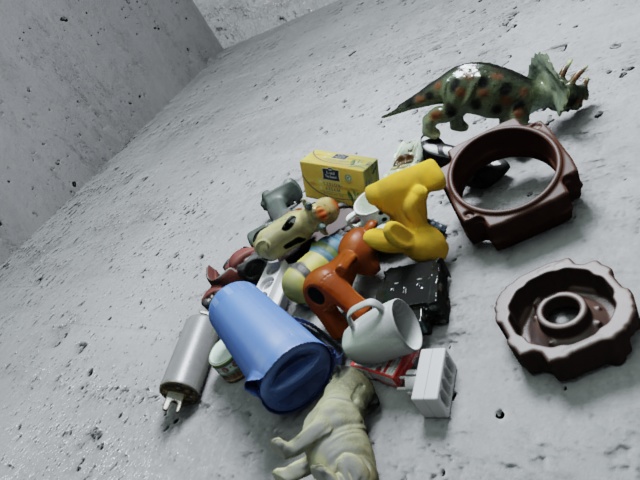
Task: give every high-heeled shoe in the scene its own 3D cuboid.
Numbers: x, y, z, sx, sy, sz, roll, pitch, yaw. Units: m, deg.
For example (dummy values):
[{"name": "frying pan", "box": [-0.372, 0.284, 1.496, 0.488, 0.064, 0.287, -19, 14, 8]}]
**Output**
[{"name": "high-heeled shoe", "box": [0.296, -0.184, 1.119, 0.145, 0.086, 0.249, -21, 39, 17]}]

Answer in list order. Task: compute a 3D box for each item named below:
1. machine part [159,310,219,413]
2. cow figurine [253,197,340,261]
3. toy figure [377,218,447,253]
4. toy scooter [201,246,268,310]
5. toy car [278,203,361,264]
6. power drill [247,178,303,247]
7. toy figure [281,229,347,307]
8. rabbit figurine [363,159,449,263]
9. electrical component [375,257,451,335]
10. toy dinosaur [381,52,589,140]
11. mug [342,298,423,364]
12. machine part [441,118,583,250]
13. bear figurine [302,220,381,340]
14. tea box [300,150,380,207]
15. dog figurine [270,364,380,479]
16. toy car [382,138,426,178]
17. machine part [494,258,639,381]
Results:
[{"name": "machine part", "box": [-0.251, 0.231, 1.055, 0.079, 0.079, 0.243, -19, 33, 23]}, {"name": "cow figurine", "box": [-0.049, -0.026, 1.089, 0.195, 0.085, 0.127, -30, 5, 7]}, {"name": "toy figure", "box": [0.162, -0.010, 1.028, 0.155, 0.057, 0.064, -15, 71, 26]}, {"name": "toy scooter", "box": [-0.206, 0.076, 1.230, 0.184, 0.075, 0.135, -43, 32, -5]}, {"name": "toy car", "box": [-0.002, -0.004, 1.170, 0.202, 0.053, 0.089, -31, 52, 7]}, {"name": "power drill", "box": [-0.067, -0.066, 1.301, 0.232, 0.085, 0.207, -27, 39, 8]}, {"name": "toy figure", "box": [-0.003, 0.050, 1.061, 0.180, 0.089, 0.082, -49, 21, -19]}, {"name": "rabbit figurine", "box": [0.160, -0.034, 0.928, 0.162, 0.173, 0.122, -25, -1, -31]}, {"name": "electrical component", "box": [0.153, 0.099, 0.885, 0.115, 0.058, 0.134, -17, 35, 29]}, {"name": "toy dinosaur", "box": [0.327, -0.288, 1.069, 0.405, 0.192, 0.131, 11, 30, 12]}, {"name": "mug", "box": [0.080, 0.138, 0.800, 0.107, 0.109, 0.081, -32, 32, 28]}, {"name": "machine part", "box": [0.321, -0.101, 0.924, 0.201, 0.087, 0.201, -25, 52, 13]}, {"name": "bear figurine", "box": [0.060, 0.063, 0.963, 0.196, 0.132, 0.120, -38, -8, -42]}, {"name": "tea box", "box": [0.045, -0.137, 1.201, 0.170, 0.098, 0.068, 13, 39, 34]}, {"name": "dog figurine", "box": [0.047, 0.268, 0.728, 0.172, 0.121, 0.190, 34, 48, 22]}, {"name": "toy car", "box": [0.188, -0.156, 1.198, 0.074, 0.056, 0.202, -6, 40, 37]}, {"name": "machine part", "box": [0.328, 0.104, 0.721, 0.179, 0.056, 0.179, -25, 32, 16]}]
